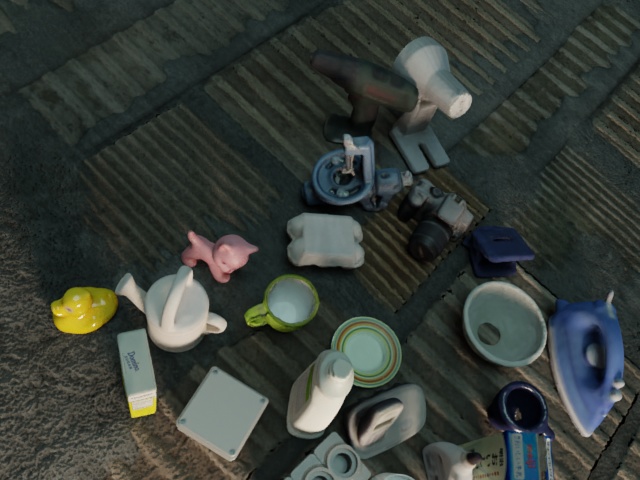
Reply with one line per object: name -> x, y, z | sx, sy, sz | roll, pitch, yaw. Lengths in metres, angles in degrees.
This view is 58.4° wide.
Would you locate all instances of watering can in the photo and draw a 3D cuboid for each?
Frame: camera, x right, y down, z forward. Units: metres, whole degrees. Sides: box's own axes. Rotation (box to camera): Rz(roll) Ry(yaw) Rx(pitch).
watering can -> -0.235, 0.105, 0.909 | 0.173, 0.194, 0.101 | 1, 64, -13

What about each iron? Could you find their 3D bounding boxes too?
iron -> 0.517, 0.224, 1.066 | 0.119, 0.141, 0.258 | 8, 63, -10

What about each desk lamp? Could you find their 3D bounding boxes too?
desk lamp -> 0.227, -0.284, 1.203 | 0.118, 0.213, 0.203 | -20, 70, -21

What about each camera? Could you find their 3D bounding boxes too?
camera -> 0.222, -0.037, 1.145 | 0.143, 0.100, 0.137 | 35, 62, 5

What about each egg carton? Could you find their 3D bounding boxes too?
egg carton -> 0.010, 0.004, 1.090 | 0.150, 0.069, 0.107 | 3, 64, -12

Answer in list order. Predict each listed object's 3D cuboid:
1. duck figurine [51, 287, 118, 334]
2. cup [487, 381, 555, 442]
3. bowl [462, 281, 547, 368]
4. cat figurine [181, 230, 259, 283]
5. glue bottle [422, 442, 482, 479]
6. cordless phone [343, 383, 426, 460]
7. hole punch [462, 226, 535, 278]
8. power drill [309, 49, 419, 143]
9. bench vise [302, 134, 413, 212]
duck figurine -> -0.386, 0.104, 0.934 | 0.105, 0.086, 0.077 | -18, 70, -21
cup -> 0.347, 0.312, 1.007 | 0.117, 0.095, 0.092 | 44, 63, 10
bowl -> 0.336, 0.167, 1.087 | 0.167, 0.074, 0.167 | 6, 63, -11
cat figurine -> -0.178, 0.018, 1.010 | 0.128, 0.117, 0.067 | 24, 61, -1
glue bottle -> 0.214, 0.356, 0.909 | 0.037, 0.173, 0.078 | -4, 65, -15
cordless phone -> 0.119, 0.278, 0.917 | 0.148, 0.185, 0.094 | -21, 71, -22
hole punch -> 0.360, 0.015, 1.159 | 0.109, 0.091, 0.101 | -4, 65, -15
power drill -> 0.073, -0.284, 1.168 | 0.230, 0.208, 0.075 | 10, 62, -9
bench vise -> 0.080, -0.141, 1.093 | 0.208, 0.219, 0.121 | -18, 70, -21
